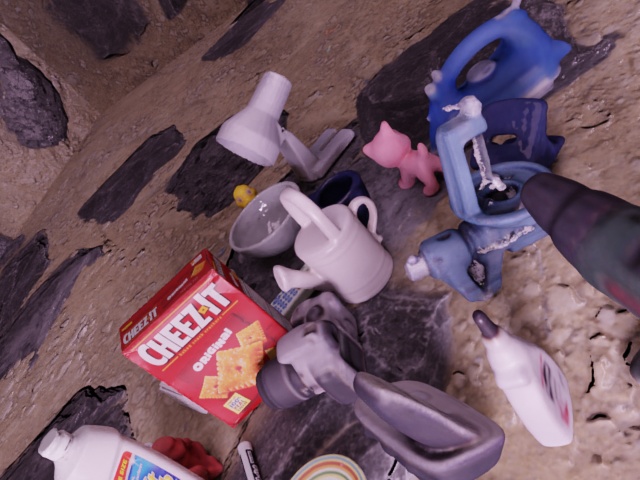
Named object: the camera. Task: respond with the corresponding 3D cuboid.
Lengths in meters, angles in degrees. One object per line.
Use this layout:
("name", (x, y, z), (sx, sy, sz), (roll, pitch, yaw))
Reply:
("camera", (-0.022, 0.153, 0.760), (0.136, 0.101, 0.143), (-32, 34, 19))

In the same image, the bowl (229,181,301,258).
("bowl", (-0.083, -0.025, 1.061), (0.167, 0.075, 0.167), (-29, 35, 23))

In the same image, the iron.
("iron", (0.248, -0.257, 0.896), (0.258, 0.142, 0.118), (-39, 32, 7))

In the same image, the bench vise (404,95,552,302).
("bench vise", (0.176, -0.038, 0.648), (0.207, 0.220, 0.121), (-50, 32, -9))

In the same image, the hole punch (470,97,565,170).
("hole punch", (0.263, -0.131, 0.781), (0.108, 0.091, 0.101), (8, 58, 52))

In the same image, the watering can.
("watering can", (0.009, 0.003, 0.811), (0.100, 0.195, 0.173), (-2, 51, 47))

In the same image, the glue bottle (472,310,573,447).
("glue bottle", (0.178, 0.115, 0.512), (0.037, 0.174, 0.078), (-23, 38, 30))

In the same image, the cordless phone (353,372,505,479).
("cordless phone", (0.079, 0.161, 0.558), (0.094, 0.185, 0.147), (-53, 33, -15))

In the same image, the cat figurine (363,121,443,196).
("cat figurine", (0.132, -0.137, 0.909), (0.067, 0.118, 0.127), (-52, 33, -12))

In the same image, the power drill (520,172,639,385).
("power drill", (0.266, 0.056, 0.448), (0.075, 0.209, 0.229), (-42, 32, 3))

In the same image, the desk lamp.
("desk lamp", (-0.073, -0.210, 1.132), (0.203, 0.214, 0.117), (-53, 33, -14))

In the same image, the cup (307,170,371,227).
("cup", (0.039, -0.049, 0.933), (0.117, 0.095, 0.092), (-9, 46, 43))

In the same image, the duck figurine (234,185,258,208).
("duck figurine", (-0.143, -0.080, 1.181), (0.077, 0.086, 0.104), (-42, 32, 2))

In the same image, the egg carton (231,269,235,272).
("egg carton", (-0.210, 0.116, 1.044), (0.150, 0.070, 0.107), (-38, 32, 10))

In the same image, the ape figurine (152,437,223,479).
("ape figurine", (-0.191, 0.301, 0.785), (0.076, 0.092, 0.077), (-35, 33, 14))
